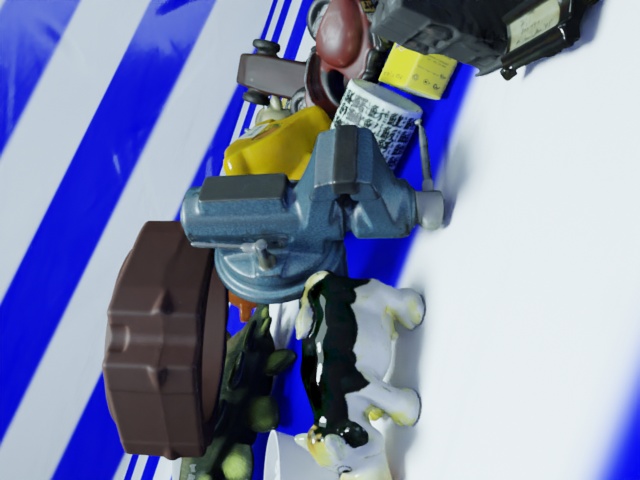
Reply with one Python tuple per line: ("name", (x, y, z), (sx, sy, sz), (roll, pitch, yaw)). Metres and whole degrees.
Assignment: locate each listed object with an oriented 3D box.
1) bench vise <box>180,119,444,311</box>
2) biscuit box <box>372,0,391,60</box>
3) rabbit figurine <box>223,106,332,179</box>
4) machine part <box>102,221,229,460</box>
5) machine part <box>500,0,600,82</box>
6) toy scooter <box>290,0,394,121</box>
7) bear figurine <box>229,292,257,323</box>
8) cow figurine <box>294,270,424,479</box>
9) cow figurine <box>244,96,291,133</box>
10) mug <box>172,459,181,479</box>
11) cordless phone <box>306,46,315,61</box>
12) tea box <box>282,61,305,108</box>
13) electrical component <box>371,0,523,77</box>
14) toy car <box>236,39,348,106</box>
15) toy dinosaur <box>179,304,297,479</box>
("bench vise", (0.000, 0.007, 0.495), (0.240, 0.224, 0.129), (79, 180, -50))
("biscuit box", (0.104, -0.299, 0.615), (0.202, 0.059, 0.063), (125, 157, -44))
("rabbit figurine", (-0.032, -0.047, 0.625), (0.122, 0.173, 0.162), (-7, 34, 31))
("machine part", (-0.146, 0.095, 0.545), (0.201, 0.087, 0.200), (-93, 7, -52))
("machine part", (0.161, -0.184, 0.367), (0.084, 0.039, 0.139), (156, 129, -78))
("toy scooter", (0.035, -0.184, 0.614), (0.135, 0.075, 0.183), (44, 135, 27))
("bear figurine", (-0.137, 0.029, 0.884), (0.120, 0.132, 0.195), (-79, 9, -56))
("cow figurine", (0.020, 0.108, 0.404), (0.068, 0.098, 0.167), (-34, 40, 53))
("cow figurine", (-0.039, -0.143, 0.784), (0.085, 0.127, 0.195), (-61, 23, 23))
("mug", (-0.194, 0.367, 0.829), (0.109, 0.081, 0.107), (-24, 59, 61))
("cordless phone", (0.040, -0.297, 0.812), (0.184, 0.088, 0.147), (-62, 15, -7))
("tea box", (-0.036, -0.209, 0.938), (0.098, 0.068, 0.169), (159, 128, -69))
("electrical component", (0.098, -0.205, 0.417), (0.058, 0.134, 0.115), (177, 108, -73))
("toy car", (-0.021, -0.212, 0.723), (0.053, 0.202, 0.089), (-23, -52, -62))
("toy dinosaur", (-0.124, 0.233, 0.681), (0.198, 0.105, 0.471), (-44, 28, 55))
